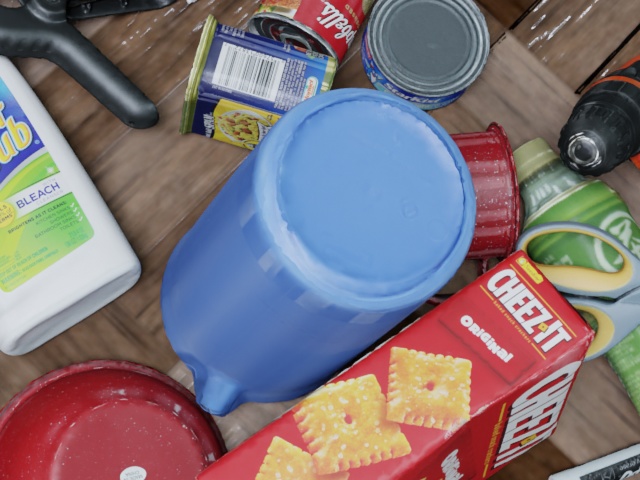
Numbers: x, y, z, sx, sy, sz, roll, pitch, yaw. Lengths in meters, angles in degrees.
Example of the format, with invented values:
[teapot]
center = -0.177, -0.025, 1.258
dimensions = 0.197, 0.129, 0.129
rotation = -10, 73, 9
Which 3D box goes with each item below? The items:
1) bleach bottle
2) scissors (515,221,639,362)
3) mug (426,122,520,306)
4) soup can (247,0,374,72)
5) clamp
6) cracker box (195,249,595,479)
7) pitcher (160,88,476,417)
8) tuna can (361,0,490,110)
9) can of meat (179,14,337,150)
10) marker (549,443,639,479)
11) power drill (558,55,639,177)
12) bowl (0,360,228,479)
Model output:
[bleach bottle]
center = -0.218, -0.058, 0.672
dimensions = 0.102, 0.068, 0.251
rotation = -33, 81, -15
[scissors]
center = 0.211, 0.047, 0.640
dimensions = 0.202, 0.016, 0.096
rotation = 18, 102, 9
[mug]
center = 0.078, -0.015, 0.691
dimensions = 0.081, 0.093, 0.117
rotation = -5, 95, -4
[soup can]
center = 0.004, -0.171, 0.723
dimensions = 0.068, 0.068, 0.102
rotation = 28, 75, -1
[clamp]
center = -0.170, -0.134, 0.677
dimensions = 0.171, 0.039, 0.120
rotation = 8, 55, -24
[cracker box]
center = 0.045, 0.121, 0.608
dimensions = 0.213, 0.164, 0.072
rotation = -32, 65, -13
[pitcher]
center = -0.004, 0.001, 0.593
dimensions = 0.144, 0.243, 0.149
rotation = -14, 79, -19
[tuna can]
center = 0.072, -0.134, 0.741
dimensions = 0.086, 0.034, 0.086
rotation = 2, 77, -7
[can of meat]
center = -0.041, -0.093, 0.683
dimensions = 0.084, 0.102, 0.057
rotation = 16, 76, -6
[marker]
center = 0.209, 0.144, 0.704
dimensions = 0.121, 0.020, 0.020
rotation = -17, 80, -11
[power drill]
center = 0.238, -0.031, 0.688
dimensions = 0.187, 0.057, 0.184
rotation = 53, 38, 0
[bowl]
center = -0.116, 0.143, 0.619
dimensions = 0.161, 0.055, 0.162
rotation = 9, 67, -23
